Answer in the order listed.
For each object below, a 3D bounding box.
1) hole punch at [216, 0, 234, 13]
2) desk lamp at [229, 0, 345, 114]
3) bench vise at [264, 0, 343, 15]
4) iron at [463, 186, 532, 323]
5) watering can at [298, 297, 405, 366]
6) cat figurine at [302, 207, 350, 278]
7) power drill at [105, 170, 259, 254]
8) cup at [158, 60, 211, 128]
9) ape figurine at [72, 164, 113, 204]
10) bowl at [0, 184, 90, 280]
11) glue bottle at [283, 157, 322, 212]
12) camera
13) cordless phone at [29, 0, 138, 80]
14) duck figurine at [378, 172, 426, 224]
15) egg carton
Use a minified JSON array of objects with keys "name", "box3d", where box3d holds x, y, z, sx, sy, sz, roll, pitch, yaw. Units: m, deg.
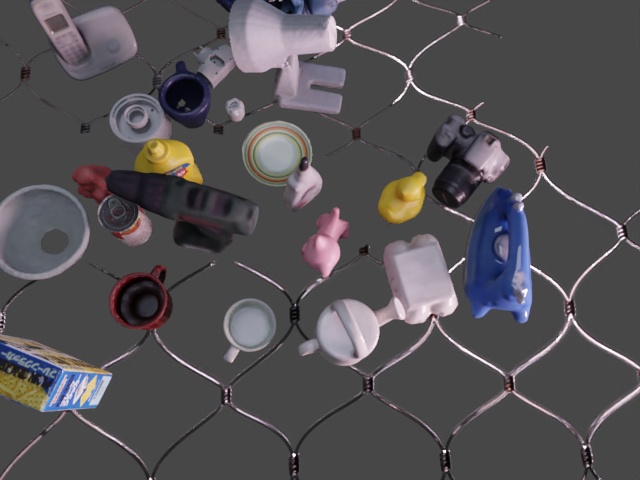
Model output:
[{"name":"hole punch","box3d":[-0.154,-0.501,1.125,0.108,0.091,0.101,43,78,8]},{"name":"desk lamp","box3d":[-0.051,-0.331,1.022,0.203,0.213,0.118,7,75,-1]},{"name":"bench vise","box3d":[-0.057,-0.459,1.052,0.207,0.220,0.121,-32,79,-10]},{"name":"iron","box3d":[0.324,0.006,0.989,0.118,0.141,0.258,6,75,-1]},{"name":"watering can","box3d":[0.049,0.140,0.914,0.173,0.194,0.101,-44,81,-12]},{"name":"cat figurine","box3d":[0.009,0.004,0.987,0.067,0.118,0.128,20,75,3]},{"name":"power drill","box3d":[-0.213,-0.044,0.941,0.229,0.208,0.076,11,75,0]},{"name":"cup","box3d":[-0.244,-0.259,1.055,0.091,0.095,0.118,-11,76,-5]},{"name":"ape figurine","box3d":[-0.401,-0.105,1.009,0.076,0.092,0.078,-27,78,-9]},{"name":"bowl","box3d":[-0.472,-0.007,0.988,0.167,0.075,0.167,1,75,-2]},{"name":"glue bottle","box3d":[-0.029,-0.104,0.984,0.037,0.173,0.078,43,78,9]},{"name":"camera","box3d":[0.255,-0.139,1.045,0.143,0.101,0.137,37,77,7]},{"name":"cordless phone","box3d":[-0.425,-0.385,1.033,0.148,0.185,0.094,-31,79,-10]},{"name":"duck figurine","box3d":[0.152,-0.081,1.032,0.077,0.086,0.105,44,78,9]},{"name":"egg carton","box3d":[0.173,0.068,1.003,0.107,0.069,0.150,-15,77,-6]}]
